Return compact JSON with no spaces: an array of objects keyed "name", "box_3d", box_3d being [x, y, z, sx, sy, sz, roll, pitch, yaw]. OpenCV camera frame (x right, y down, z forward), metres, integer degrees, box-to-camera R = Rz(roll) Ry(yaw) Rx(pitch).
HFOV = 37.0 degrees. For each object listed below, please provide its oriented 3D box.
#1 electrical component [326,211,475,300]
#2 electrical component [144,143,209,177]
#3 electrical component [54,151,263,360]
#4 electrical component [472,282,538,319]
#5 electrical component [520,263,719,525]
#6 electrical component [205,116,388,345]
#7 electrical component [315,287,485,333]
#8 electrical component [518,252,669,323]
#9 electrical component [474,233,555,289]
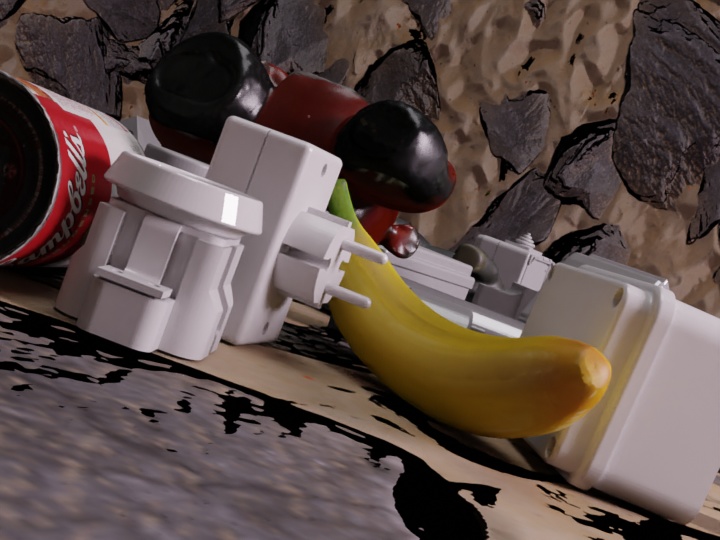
[{"name":"electrical component","box_3d":[0.000,0.000,0.705,0.109,0.056,0.109,23,4,39]},{"name":"electrical component","box_3d":[-0.094,-0.027,0.523,0.108,0.060,0.108,21,3,-1]},{"name":"electrical component","box_3d":[-0.068,-0.006,0.376,0.058,0.057,0.078,21,3,1]},{"name":"electrical component","box_3d":[0.122,0.044,0.745,0.089,0.055,0.050,22,4,25]},{"name":"electrical component","box_3d":[0.102,0.043,0.432,0.057,0.078,0.113,23,3,-6]},{"name":"electrical component","box_3d":[-0.027,-0.008,0.433,0.076,0.083,0.047,21,3,14]},{"name":"electrical component","box_3d":[0.017,0.027,0.510,0.078,0.040,0.040,20,3,-1]},{"name":"electrical component","box_3d":[0.141,0.043,0.599,0.062,0.061,0.096,23,-28,43]},{"name":"electrical component","box_3d":[0.121,0.010,0.929,0.061,0.096,0.062,22,4,29]}]
